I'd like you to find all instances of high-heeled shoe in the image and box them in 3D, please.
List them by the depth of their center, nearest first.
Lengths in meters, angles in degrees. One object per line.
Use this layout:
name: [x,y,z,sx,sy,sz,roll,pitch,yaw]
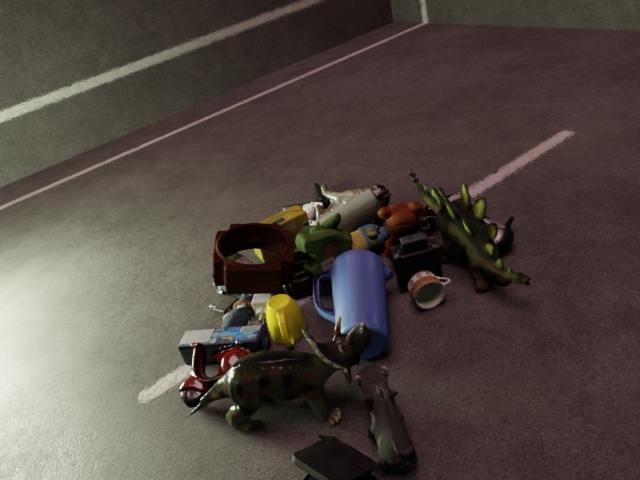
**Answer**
high-heeled shoe: [0.382,-0.040,1.384,0.249,0.086,0.145,16,45,36]

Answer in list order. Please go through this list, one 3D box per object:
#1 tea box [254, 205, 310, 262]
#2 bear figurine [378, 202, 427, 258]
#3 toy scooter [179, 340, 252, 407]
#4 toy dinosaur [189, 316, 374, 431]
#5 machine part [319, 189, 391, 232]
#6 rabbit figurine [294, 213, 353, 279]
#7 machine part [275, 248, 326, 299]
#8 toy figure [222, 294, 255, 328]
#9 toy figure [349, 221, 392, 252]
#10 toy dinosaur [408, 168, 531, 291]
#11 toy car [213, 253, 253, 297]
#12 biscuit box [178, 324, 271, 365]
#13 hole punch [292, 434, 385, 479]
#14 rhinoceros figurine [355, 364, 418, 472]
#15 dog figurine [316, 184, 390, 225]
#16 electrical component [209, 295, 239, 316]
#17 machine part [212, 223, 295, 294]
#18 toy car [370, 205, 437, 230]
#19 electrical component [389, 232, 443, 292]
tea box: [-0.114,-0.019,1.558,0.170,0.098,0.068,-25,33,-18]
bear figurine: [0.207,-0.025,1.332,0.120,0.195,0.132,-14,30,9]
toy scooter: [-0.220,0.266,1.151,0.184,0.075,0.135,-21,58,1]
toy dinosaur: [-0.088,0.261,1.021,0.405,0.191,0.131,-12,30,4]
machine part: [0.086,-0.066,1.460,0.243,0.079,0.079,-32,31,8]
rabbit figurine: [-0.003,-0.004,1.350,0.159,0.121,0.170,-34,26,-12]
machine part: [-0.050,0.084,1.408,0.179,0.056,0.179,-12,31,8]
toy figure: [-0.193,0.179,1.319,0.058,0.064,0.154,-39,13,33]
toy figure: [0.108,0.011,1.429,0.180,0.082,0.089,-20,32,-12]
toy dinosaur: [0.336,-0.032,1.286,0.105,0.198,0.472,-21,34,-14]
toy car: [-0.222,0.088,1.435,0.162,0.102,0.109,14,43,42]
biscuit box: [-0.217,0.240,1.231,0.203,0.062,0.059,-6,32,14]
hole punch: [0.022,0.394,0.882,0.142,0.092,0.116,12,12,41]
rhinoceros figurine: [0.109,0.306,0.940,0.073,0.111,0.190,-18,40,1]
dog figurine: [0.096,-0.077,1.531,0.191,0.172,0.121,5,-6,26]
electrical component: [-0.240,0.169,1.389,0.094,0.021,0.063,7,38,33]
machine part: [-0.164,0.040,1.341,0.201,0.087,0.202,0,37,-5]
toy car: [0.237,-0.054,1.499,0.202,0.053,0.089,-3,27,27]
electrical component: [0.227,0.048,1.268,0.115,0.134,0.058,-17,31,2]
